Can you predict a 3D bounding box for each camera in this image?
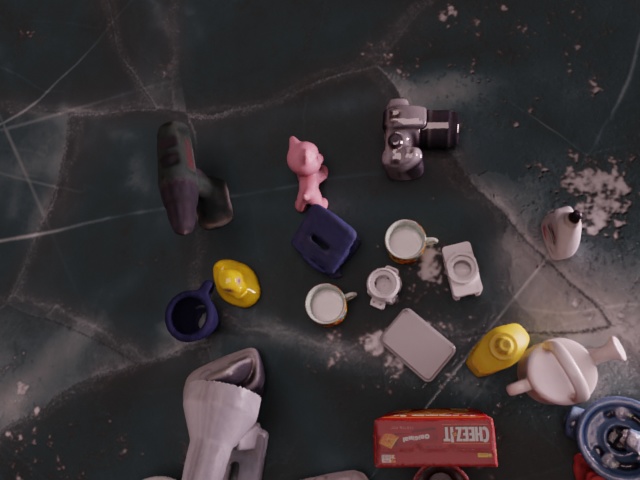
[{"bbox_3d":[0.185,-0.192,1.051,0.136,0.101,0.143,1,76,11],"label":"camera"}]

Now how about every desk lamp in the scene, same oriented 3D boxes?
[{"bbox_3d":[-0.154,0.331,0.921,0.117,0.214,0.203,5,77,12],"label":"desk lamp"}]

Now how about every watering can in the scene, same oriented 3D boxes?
[{"bbox_3d":[0.370,0.195,0.868,0.173,0.194,0.100,-44,72,-2],"label":"watering can"}]

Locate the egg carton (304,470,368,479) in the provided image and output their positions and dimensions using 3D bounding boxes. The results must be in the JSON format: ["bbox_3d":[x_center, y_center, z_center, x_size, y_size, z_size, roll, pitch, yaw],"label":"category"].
[{"bbox_3d":[0.015,0.440,0.937,0.150,0.069,0.107,-16,73,6],"label":"egg carton"}]

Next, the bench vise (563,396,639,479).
[{"bbox_3d":[0.472,0.287,0.812,0.207,0.220,0.121,1,76,11],"label":"bench vise"}]

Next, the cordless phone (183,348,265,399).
[{"bbox_3d":[-0.177,0.238,0.965,0.147,0.185,0.094,-25,72,4],"label":"cordless phone"}]

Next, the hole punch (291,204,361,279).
[{"bbox_3d":[0.010,0.004,1.039,0.108,0.091,0.101,36,85,17],"label":"hole punch"}]

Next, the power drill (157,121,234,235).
[{"bbox_3d":[-0.231,-0.093,1.047,0.075,0.209,0.229,-19,73,6],"label":"power drill"}]

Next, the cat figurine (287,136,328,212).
[{"bbox_3d":[-0.026,-0.126,1.065,0.067,0.118,0.128,-4,75,10],"label":"cat figurine"}]

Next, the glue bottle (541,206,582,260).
[{"bbox_3d":[0.398,-0.020,0.929,0.037,0.173,0.078,-17,73,6],"label":"glue bottle"}]

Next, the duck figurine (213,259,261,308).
[{"bbox_3d":[-0.163,0.075,1.056,0.077,0.086,0.104,-44,72,-2],"label":"duck figurine"}]

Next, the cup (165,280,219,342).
[{"bbox_3d":[-0.217,0.131,1.047,0.091,0.095,0.118,25,82,16],"label":"cup"}]

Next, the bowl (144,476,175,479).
[{"bbox_3d":[-0.264,0.487,0.975,0.167,0.075,0.167,-3,75,10],"label":"bowl"}]

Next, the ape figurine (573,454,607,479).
[{"bbox_3d":[0.420,0.369,0.868,0.076,0.092,0.078,42,87,18],"label":"ape figurine"}]
